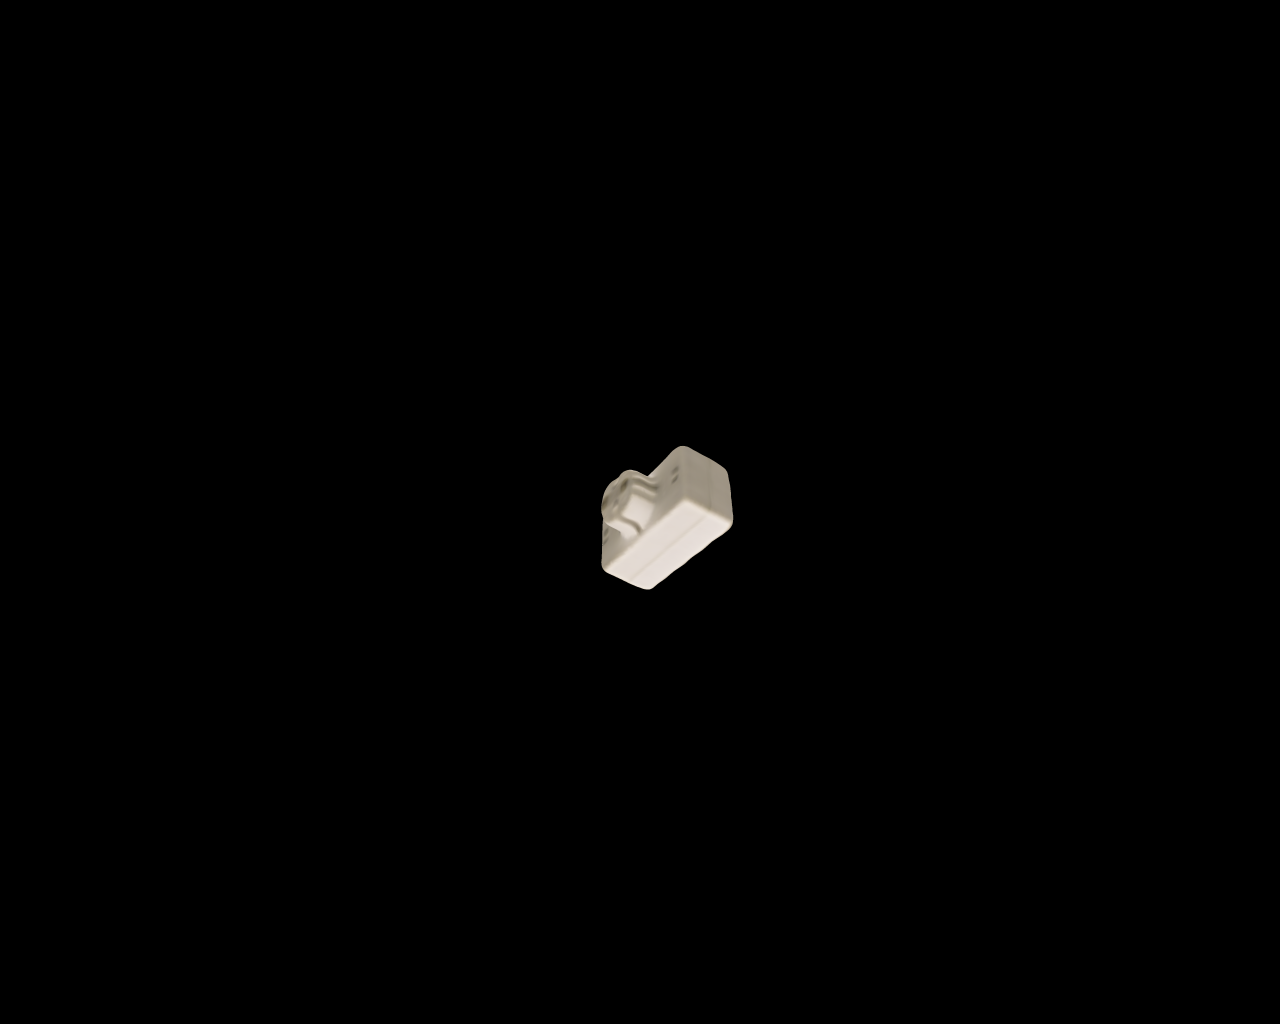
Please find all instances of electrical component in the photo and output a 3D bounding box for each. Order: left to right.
[{"bbox_3d":[0.001,-0.003,0.650,0.076,0.047,0.083,27,-49,-26],"label":"electrical component"}]
